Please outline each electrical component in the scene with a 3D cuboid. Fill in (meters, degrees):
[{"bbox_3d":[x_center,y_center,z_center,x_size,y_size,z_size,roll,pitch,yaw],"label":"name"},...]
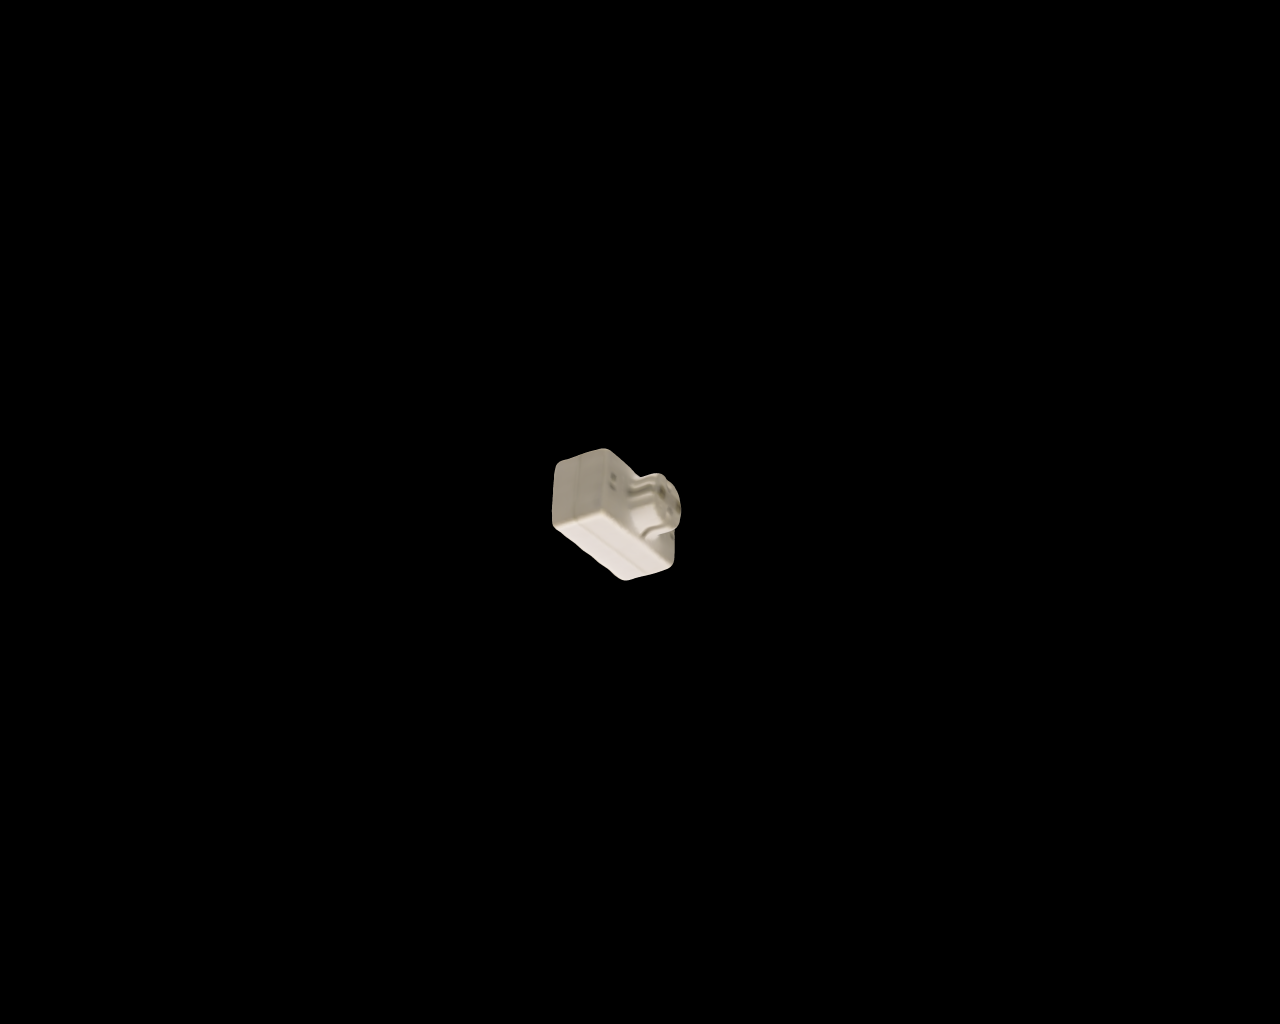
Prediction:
[{"bbox_3d":[0.001,-0.003,0.650,0.075,0.047,0.083,-18,-35,27],"label":"electrical component"}]
